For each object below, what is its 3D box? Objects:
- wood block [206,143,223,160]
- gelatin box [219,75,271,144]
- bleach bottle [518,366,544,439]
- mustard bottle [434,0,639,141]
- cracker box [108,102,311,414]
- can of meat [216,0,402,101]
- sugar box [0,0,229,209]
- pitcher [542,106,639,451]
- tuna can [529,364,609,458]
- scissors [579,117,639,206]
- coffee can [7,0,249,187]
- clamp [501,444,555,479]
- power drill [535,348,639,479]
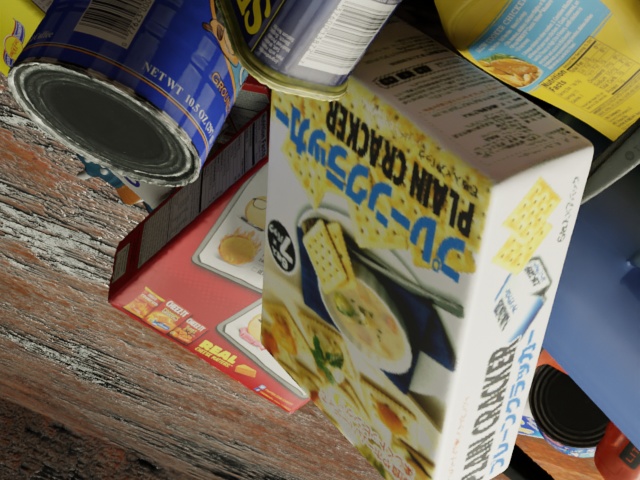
[{"bbox_3d":[-0.015,0.017,0.808,0.206,0.090,0.091,31,19,-18],"label":"wood block"},{"bbox_3d":[-0.052,-0.094,0.711,0.073,0.030,0.089,15,-24,20],"label":"gelatin box"},{"bbox_3d":[0.187,0.143,0.976,0.251,0.068,0.102,10,-27,28],"label":"bleach bottle"},{"bbox_3d":[0.114,-0.098,0.479,0.191,0.058,0.096,27,-22,-7],"label":"mustard bottle"},{"bbox_3d":[-0.004,0.001,0.684,0.164,0.072,0.214,36,-62,-29],"label":"cracker box"},{"bbox_3d":[-0.001,-0.125,0.450,0.057,0.102,0.084,8,-43,-34],"label":"can of meat"},{"bbox_3d":[-0.150,-0.105,0.700,0.048,0.176,0.093,-48,6,-31],"label":"sugar box"},{"bbox_3d":[0.187,0.040,0.562,0.149,0.243,0.144,-47,-1,42],"label":"pitcher"},{"bbox_3d":[0.219,0.137,0.889,0.086,0.086,0.033,0,-27,18],"label":"tuna can"},{"bbox_3d":[0.151,-0.083,0.420,0.016,0.096,0.202,-25,0,-45],"label":"scissors"},{"bbox_3d":[-0.078,-0.113,0.538,0.103,0.140,0.103,21,-21,8],"label":"coffee can"},{"bbox_3d":[0.107,0.120,0.914,0.210,0.164,0.036,8,16,43],"label":"clamp"},{"bbox_3d":[0.151,0.094,0.739,0.188,0.185,0.057,32,33,8],"label":"power drill"}]
